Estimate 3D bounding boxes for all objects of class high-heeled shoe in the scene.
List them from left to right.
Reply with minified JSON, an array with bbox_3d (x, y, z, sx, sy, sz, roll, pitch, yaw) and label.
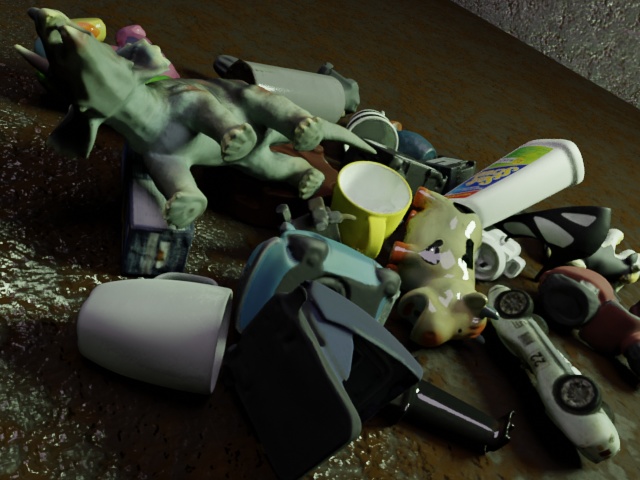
[{"bbox_3d":[0.304,-0.052,0.786,0.086,0.145,0.249,3,40,-30],"label":"high-heeled shoe"}]

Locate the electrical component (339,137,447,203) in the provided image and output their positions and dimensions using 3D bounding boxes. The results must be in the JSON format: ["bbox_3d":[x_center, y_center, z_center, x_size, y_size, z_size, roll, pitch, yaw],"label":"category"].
[{"bbox_3d":[0.099,-0.102,0.779,0.115,0.058,0.134,15,16,-34],"label":"electrical component"}]

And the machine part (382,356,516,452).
[{"bbox_3d":[0.105,0.146,0.484,0.139,0.039,0.084,23,25,3],"label":"machine part"}]

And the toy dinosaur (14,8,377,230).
[{"bbox_3d":[-0.108,-0.122,0.559,0.192,0.131,0.404,43,26,21],"label":"toy dinosaur"}]

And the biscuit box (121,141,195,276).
[{"bbox_3d":[-0.175,-0.050,0.565,0.059,0.062,0.203,6,36,-24],"label":"biscuit box"}]

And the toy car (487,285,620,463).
[{"bbox_3d":[0.233,0.128,0.556,0.073,0.056,0.202,45,15,-40],"label":"toy car"}]

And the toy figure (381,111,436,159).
[{"bbox_3d":[0.129,-0.172,0.931,0.064,0.057,0.155,-7,39,-47],"label":"toy figure"}]

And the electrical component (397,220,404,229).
[{"bbox_3d":[0.082,-0.050,0.759,0.094,0.021,0.063,33,34,16],"label":"electrical component"}]

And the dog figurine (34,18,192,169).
[{"bbox_3d":[-0.231,-0.182,0.681,0.191,0.108,0.219,-16,52,-45],"label":"dog figurine"}]

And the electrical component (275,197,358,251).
[{"bbox_3d":[-0.002,0.000,0.578,0.078,0.102,0.045,-19,44,-13],"label":"electrical component"}]

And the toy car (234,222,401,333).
[{"bbox_3d":[-0.009,0.040,0.508,0.161,0.109,0.103,13,16,-31],"label":"toy car"}]

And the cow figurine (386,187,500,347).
[{"bbox_3d":[0.138,0.037,0.604,0.127,0.085,0.195,18,49,11],"label":"cow figurine"}]

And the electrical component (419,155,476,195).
[{"bbox_3d":[0.183,-0.099,0.848,0.119,0.047,0.075,-16,26,-38],"label":"electrical component"}]

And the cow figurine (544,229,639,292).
[{"bbox_3d":[0.427,0.027,0.819,0.167,0.068,0.098,25,38,8],"label":"cow figurine"}]

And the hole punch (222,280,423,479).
[{"bbox_3d":[-0.001,0.099,0.407,0.092,0.142,0.116,-15,62,-41],"label":"hole punch"}]

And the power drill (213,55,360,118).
[{"bbox_3d":[-0.042,-0.262,0.931,0.232,0.086,0.207,40,33,22],"label":"power drill"}]

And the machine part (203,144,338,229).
[{"bbox_3d":[-0.060,-0.084,0.691,0.179,0.056,0.179,15,35,-11],"label":"machine part"}]

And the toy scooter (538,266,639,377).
[{"bbox_3d":[0.372,0.092,0.689,0.184,0.075,0.135,40,37,19],"label":"toy scooter"}]

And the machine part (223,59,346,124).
[{"bbox_3d":[-0.047,-0.197,0.739,0.243,0.079,0.079,-7,43,-45],"label":"machine part"}]

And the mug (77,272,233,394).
[{"bbox_3d":[-0.127,0.061,0.424,0.107,0.080,0.110,10,40,-6],"label":"mug"}]
